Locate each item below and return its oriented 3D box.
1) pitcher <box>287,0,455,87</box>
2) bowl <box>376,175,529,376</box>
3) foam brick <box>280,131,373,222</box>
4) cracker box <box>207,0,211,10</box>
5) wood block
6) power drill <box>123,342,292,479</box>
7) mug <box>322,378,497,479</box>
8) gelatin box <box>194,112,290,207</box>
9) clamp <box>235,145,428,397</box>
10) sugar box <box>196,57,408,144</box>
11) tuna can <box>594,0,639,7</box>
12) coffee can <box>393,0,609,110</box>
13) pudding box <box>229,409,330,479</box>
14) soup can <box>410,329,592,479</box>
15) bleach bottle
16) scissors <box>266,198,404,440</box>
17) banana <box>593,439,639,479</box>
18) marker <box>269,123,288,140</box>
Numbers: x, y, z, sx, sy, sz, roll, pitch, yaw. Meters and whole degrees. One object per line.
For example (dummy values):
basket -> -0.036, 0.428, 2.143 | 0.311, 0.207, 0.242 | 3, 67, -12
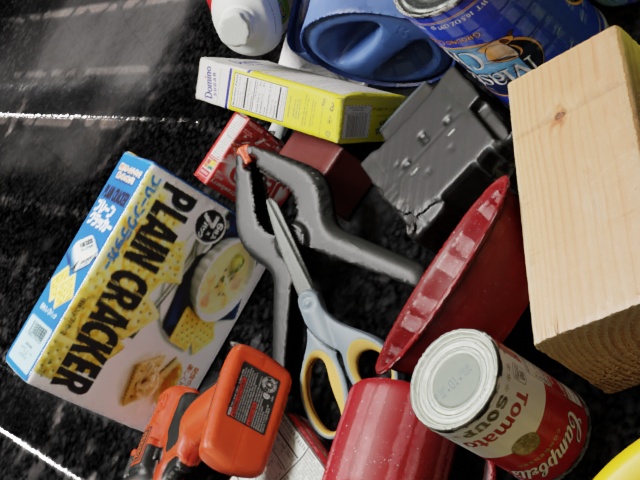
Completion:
pitcher -> 0.059, -0.266, 0.940 | 0.145, 0.149, 0.243 | 101, 179, -73
bowl -> 0.103, 0.037, 0.726 | 0.162, 0.055, 0.162 | -57, 0, 0
foam brick -> 0.003, -0.060, 0.948 | 0.051, 0.053, 0.078 | -57, 38, 1
cracker box -> -0.042, -0.350, 1.195 | 0.214, 0.072, 0.164 | -44, 38, 20
wood block -> 0.187, -0.021, 0.680 | 0.091, 0.090, 0.206 | -27, 46, 35
power drill -> -0.104, 0.175, 0.846 | 0.188, 0.057, 0.184 | -38, 28, 46
mug -> 0.060, 0.147, 0.715 | 0.117, 0.093, 0.081 | 9, 63, 19
gelatin box -> -0.061, -0.067, 0.995 | 0.073, 0.089, 0.030 | -56, 39, 3
clamp -> -0.006, 0.001, 0.877 | 0.165, 0.036, 0.210 | -32, 68, 24
sugar box -> -0.018, -0.125, 0.949 | 0.176, 0.093, 0.048 | 19, 107, 39
tuna can -> 0.235, -0.222, 0.818 | 0.086, 0.033, 0.086 | -29, 45, 33
coffee can -> 0.137, -0.173, 0.803 | 0.103, 0.140, 0.103 | -29, 45, 33
pudding box -> -0.031, 0.199, 0.812 | 0.113, 0.039, 0.090 | -51, 35, 5
soup can -> 0.113, 0.104, 0.663 | 0.069, 0.102, 0.068 | -29, 45, 33
bleach bottle -> -0.059, -0.243, 1.007 | 0.068, 0.102, 0.250 | -14, 25, 16
scissors -> 0.011, 0.053, 0.831 | 0.096, 0.016, 0.202 | -15, 76, 27
banana -> 0.165, 0.180, 0.607 | 0.070, 0.037, 0.198 | 19, 80, 37
marker -> -0.050, -0.088, 1.056 | 0.020, 0.020, 0.121 | 5, 68, 50
